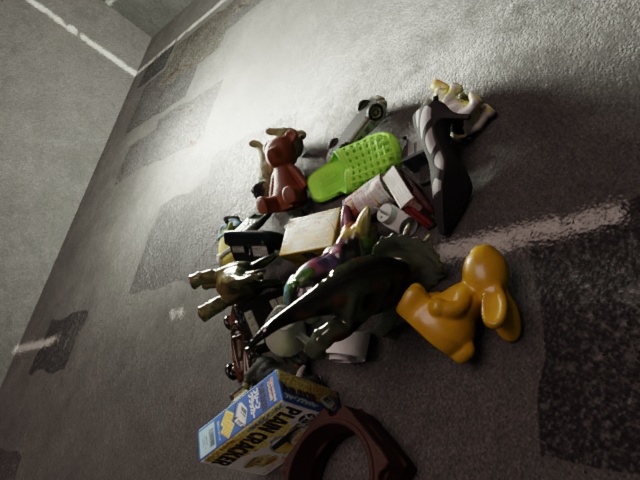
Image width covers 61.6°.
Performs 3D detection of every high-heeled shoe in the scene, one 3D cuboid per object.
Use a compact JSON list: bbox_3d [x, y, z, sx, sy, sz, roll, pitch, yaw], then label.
[{"bbox_3d":[0.209,-0.138,1.003,0.145,0.086,0.248,14,93,55],"label":"high-heeled shoe"}]

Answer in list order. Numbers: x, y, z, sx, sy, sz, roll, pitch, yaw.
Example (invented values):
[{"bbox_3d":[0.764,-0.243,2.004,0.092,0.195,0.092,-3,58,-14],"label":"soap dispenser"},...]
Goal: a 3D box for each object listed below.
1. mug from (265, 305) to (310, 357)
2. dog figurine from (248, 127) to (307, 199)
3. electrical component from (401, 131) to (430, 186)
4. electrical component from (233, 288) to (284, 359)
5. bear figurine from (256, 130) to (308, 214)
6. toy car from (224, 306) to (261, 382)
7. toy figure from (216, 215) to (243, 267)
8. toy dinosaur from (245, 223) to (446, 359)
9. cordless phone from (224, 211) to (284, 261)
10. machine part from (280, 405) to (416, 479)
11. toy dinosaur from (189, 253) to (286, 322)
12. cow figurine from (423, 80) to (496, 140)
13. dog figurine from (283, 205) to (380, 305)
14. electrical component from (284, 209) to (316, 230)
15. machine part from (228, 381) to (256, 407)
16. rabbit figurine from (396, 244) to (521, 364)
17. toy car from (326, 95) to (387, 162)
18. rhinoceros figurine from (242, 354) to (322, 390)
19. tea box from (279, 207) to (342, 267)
[{"bbox_3d":[-0.059,0.173,1.004,0.110,0.107,0.081,36,69,20],"label":"mug"},{"bbox_3d":[-0.102,-0.188,1.423,0.172,0.121,0.190,-28,59,37],"label":"dog figurine"},{"bbox_3d":[0.205,-0.169,1.086,0.075,0.047,0.119,-19,49,41],"label":"electrical component"},{"bbox_3d":[-0.098,0.167,1.106,0.058,0.134,0.115,-39,70,62],"label":"electrical component"},{"bbox_3d":[-0.097,-0.170,1.317,0.120,0.132,0.195,-14,87,27],"label":"bear figurine"},{"bbox_3d":[-0.183,0.227,1.233,0.089,0.053,0.202,-34,41,23],"label":"toy car"},{"bbox_3d":[-0.228,0.010,1.418,0.089,0.082,0.180,-33,41,32],"label":"toy figure"},{"bbox_3d":[0.069,0.077,0.858,0.131,0.405,0.192,39,118,25],"label":"toy dinosaur"},{"bbox_3d":[-0.140,-0.026,1.349,0.147,0.088,0.184,-1,31,26],"label":"cordless phone"},{"bbox_3d":[0.035,0.381,0.842,0.201,0.087,0.201,-56,37,4],"label":"machine part"},{"bbox_3d":[-0.176,0.091,1.157,0.199,0.105,0.471,-21,1,-5],"label":"toy dinosaur"},{"bbox_3d":[0.262,-0.258,1.074,0.098,0.068,0.167,-54,35,14],"label":"cow figurine"},{"bbox_3d":[0.032,0.034,1.033,0.109,0.191,0.219,5,84,57],"label":"dog figurine"},{"bbox_3d":[-0.048,-0.044,1.301,0.094,0.021,0.063,-44,38,17],"label":"electrical component"},{"bbox_3d":[-0.151,0.355,1.114,0.084,0.039,0.139,-39,38,10],"label":"machine part"},{"bbox_3d":[0.224,0.088,0.814,0.173,0.121,0.163,-53,42,4],"label":"rabbit figurine"},{"bbox_3d":[0.087,-0.257,1.278,0.201,0.056,0.074,-52,30,5],"label":"toy car"},{"bbox_3d":[-0.072,0.278,1.059,0.190,0.073,0.112,1,55,51],"label":"rhinoceros figurine"},{"bbox_3d":[-0.002,-0.004,1.180,0.170,0.068,0.098,-8,59,44],"label":"tea box"}]
